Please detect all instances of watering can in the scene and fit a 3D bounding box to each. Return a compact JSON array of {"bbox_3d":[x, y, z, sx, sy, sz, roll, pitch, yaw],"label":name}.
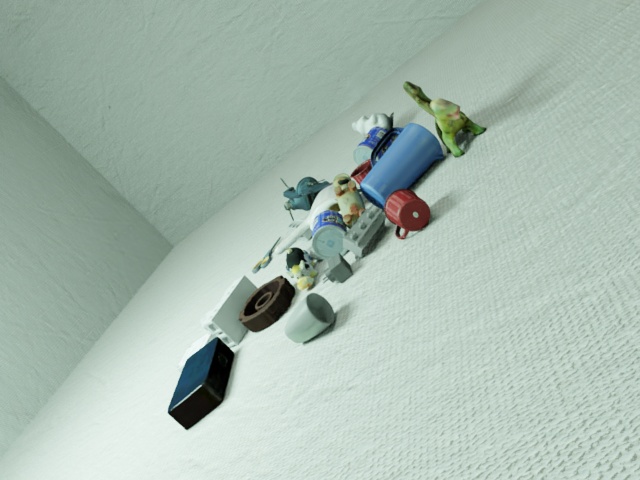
[{"bbox_3d":[0.005,-0.084,1.667,0.345,0.103,0.229,-29,20,17],"label":"watering can"}]

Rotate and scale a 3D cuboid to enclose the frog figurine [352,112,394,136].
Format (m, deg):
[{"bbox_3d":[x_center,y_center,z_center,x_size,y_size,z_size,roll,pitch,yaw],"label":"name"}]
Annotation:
[{"bbox_3d":[0.208,-0.444,2.042,0.134,0.159,0.125,95,178,-63],"label":"frog figurine"}]

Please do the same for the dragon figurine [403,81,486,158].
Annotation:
[{"bbox_3d":[0.327,-0.365,1.449,0.121,0.241,0.416,-44,17,11],"label":"dragon figurine"}]
